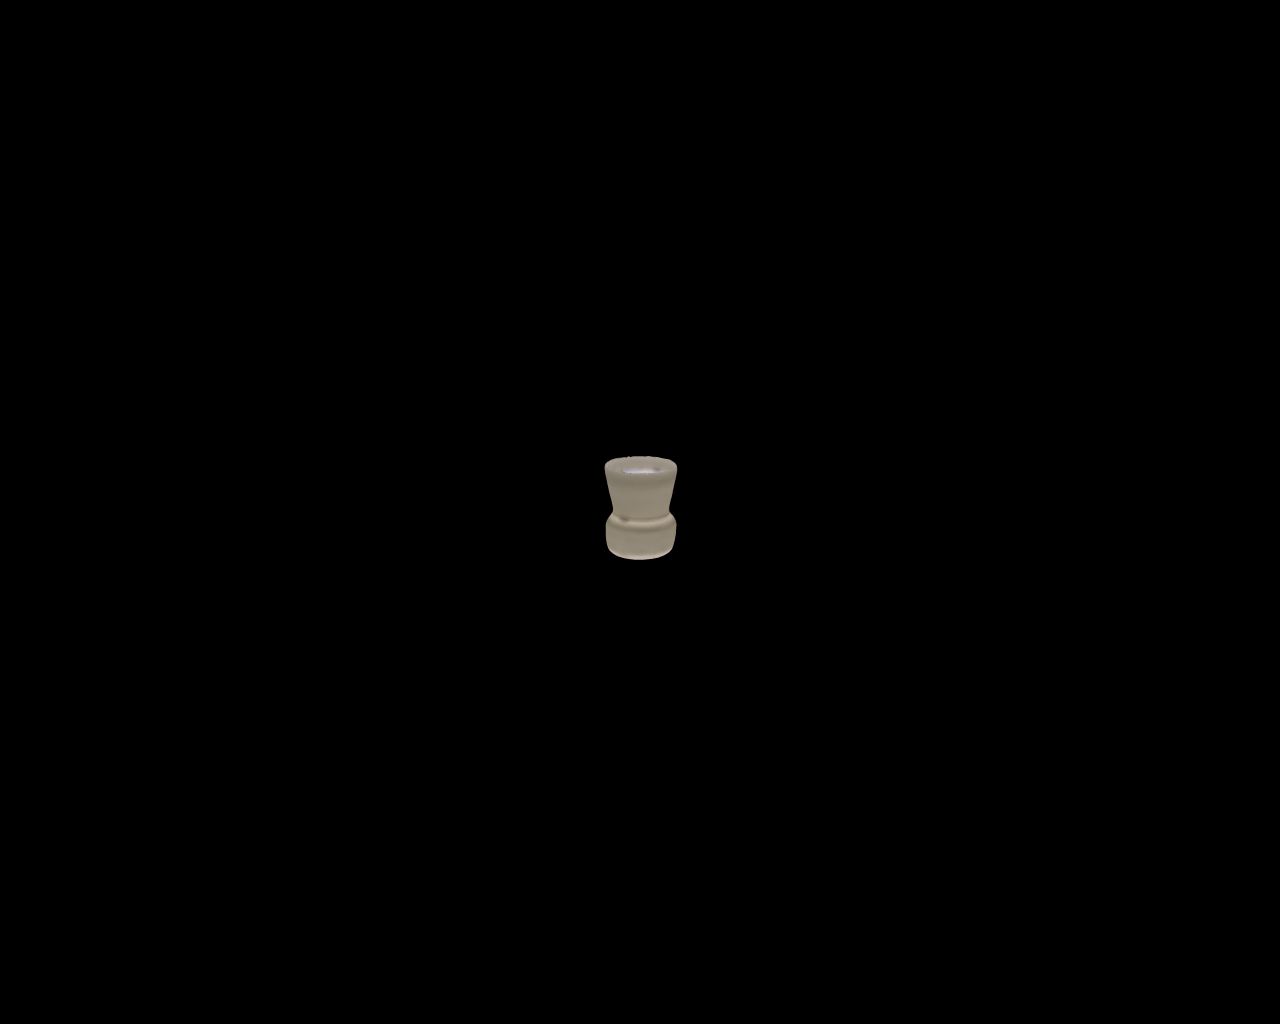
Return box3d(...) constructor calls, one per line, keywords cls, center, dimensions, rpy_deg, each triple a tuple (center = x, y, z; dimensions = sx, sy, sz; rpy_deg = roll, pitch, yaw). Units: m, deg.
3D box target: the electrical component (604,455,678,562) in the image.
box3d(cls="electrical component", center=(0.001, -0.003, 0.650), dimensions=(0.045, 0.055, 0.045), rpy_deg=(0, 17, 0))
